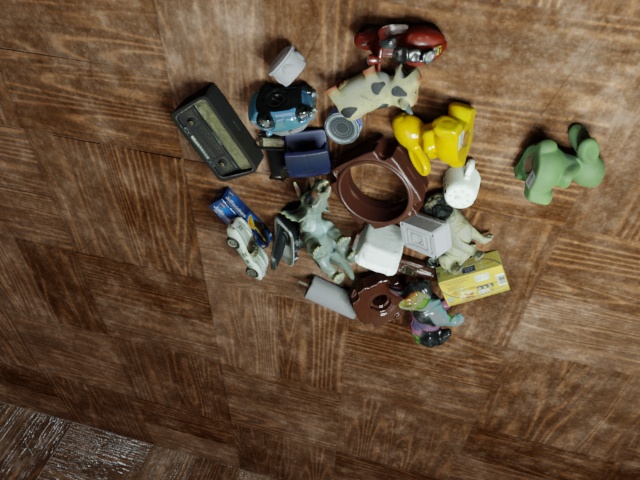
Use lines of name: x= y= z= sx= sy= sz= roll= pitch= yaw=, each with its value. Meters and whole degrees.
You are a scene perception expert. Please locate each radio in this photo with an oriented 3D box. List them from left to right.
radio: x=-0.256 y=-0.261 z=1.344 sx=0.131 sy=0.073 sz=0.229 roll=-15 pitch=125 yaw=30

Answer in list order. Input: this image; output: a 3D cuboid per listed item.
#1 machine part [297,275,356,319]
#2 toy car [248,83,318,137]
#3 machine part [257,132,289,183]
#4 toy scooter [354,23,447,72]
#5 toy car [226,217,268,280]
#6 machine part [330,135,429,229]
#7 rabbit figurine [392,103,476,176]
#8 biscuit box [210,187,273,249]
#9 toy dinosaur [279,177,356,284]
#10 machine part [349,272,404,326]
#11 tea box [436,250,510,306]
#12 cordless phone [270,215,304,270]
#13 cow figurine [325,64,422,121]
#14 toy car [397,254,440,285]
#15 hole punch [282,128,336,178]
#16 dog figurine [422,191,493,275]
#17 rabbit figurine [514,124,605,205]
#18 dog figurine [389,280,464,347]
machine part: x=0.042 y=0.175 z=1.645 sx=0.243 sy=0.079 sz=0.079 roll=25 pitch=135 yaw=-3
toy car: x=-0.079 y=-0.293 z=1.241 sx=0.162 sy=0.109 sz=0.102 roll=-5 pitch=154 yaw=10
machine part: x=-0.112 y=-0.212 z=1.365 sx=0.084 sy=0.039 sz=0.138 roll=-1 pitch=130 yaw=10
toy scooter: x=0.151 y=-0.372 z=1.047 sx=0.184 sy=0.135 sz=0.075 roll=8 pitch=132 yaw=11
toy car: x=-0.200 y=0.026 z=1.506 sx=0.056 sy=0.073 sz=0.201 roll=-10 pitch=128 yaw=25
machine part: x=0.141 y=-0.133 z=1.295 sx=0.201 sy=0.087 sz=0.200 roll=-19 pitch=119 yaw=41
rabbit figurine: x=0.243 y=-0.230 z=1.185 sx=0.173 sy=0.122 sz=0.162 roll=18 pitch=147 yaw=23
biscuit box: x=-0.223 y=-0.055 z=1.535 sx=0.059 sy=0.063 sz=0.202 roll=-24 pitch=121 yaw=34
toy dinosaur: x=0.002 y=-0.005 z=1.455 sx=0.131 sy=0.192 sz=0.404 roll=-33 pitch=149 yaw=-8
machine part: x=0.173 y=0.173 z=1.565 sx=0.179 sy=0.056 sz=0.179 roll=-4 pitch=122 yaw=-7
tea box: x=0.405 y=0.103 z=1.428 sx=0.170 sy=0.068 sz=0.098 roll=-16 pitch=125 yaw=17
cordless phone: x=-0.103 y=0.035 z=1.490 sx=0.089 sy=0.184 sz=0.146 roll=9 pitch=134 yaw=6
cow figurine: x=0.125 y=-0.314 z=1.148 sx=0.195 sy=0.085 sz=0.127 roll=-18 pitch=118 yaw=30
toy car: x=0.235 y=0.071 z=1.496 sx=0.202 sy=0.053 sz=0.089 roll=17 pitch=138 yaw=2
hole punch: x=-0.028 y=-0.196 z=1.299 sx=0.142 sy=0.092 sz=0.115 roll=-8 pitch=133 yaw=2
dog figurine: x=0.313 y=-0.021 z=1.361 sx=0.190 sy=0.121 sz=0.172 roll=43 pitch=130 yaw=-2
rabbit figurine: x=0.527 y=-0.165 z=1.145 sx=0.170 sy=0.121 sz=0.158 roll=3 pitch=128 yaw=-7
dog figurine: x=0.277 y=0.202 z=1.509 sx=0.219 sy=0.109 sz=0.191 roll=21 pitch=118 yaw=-28
